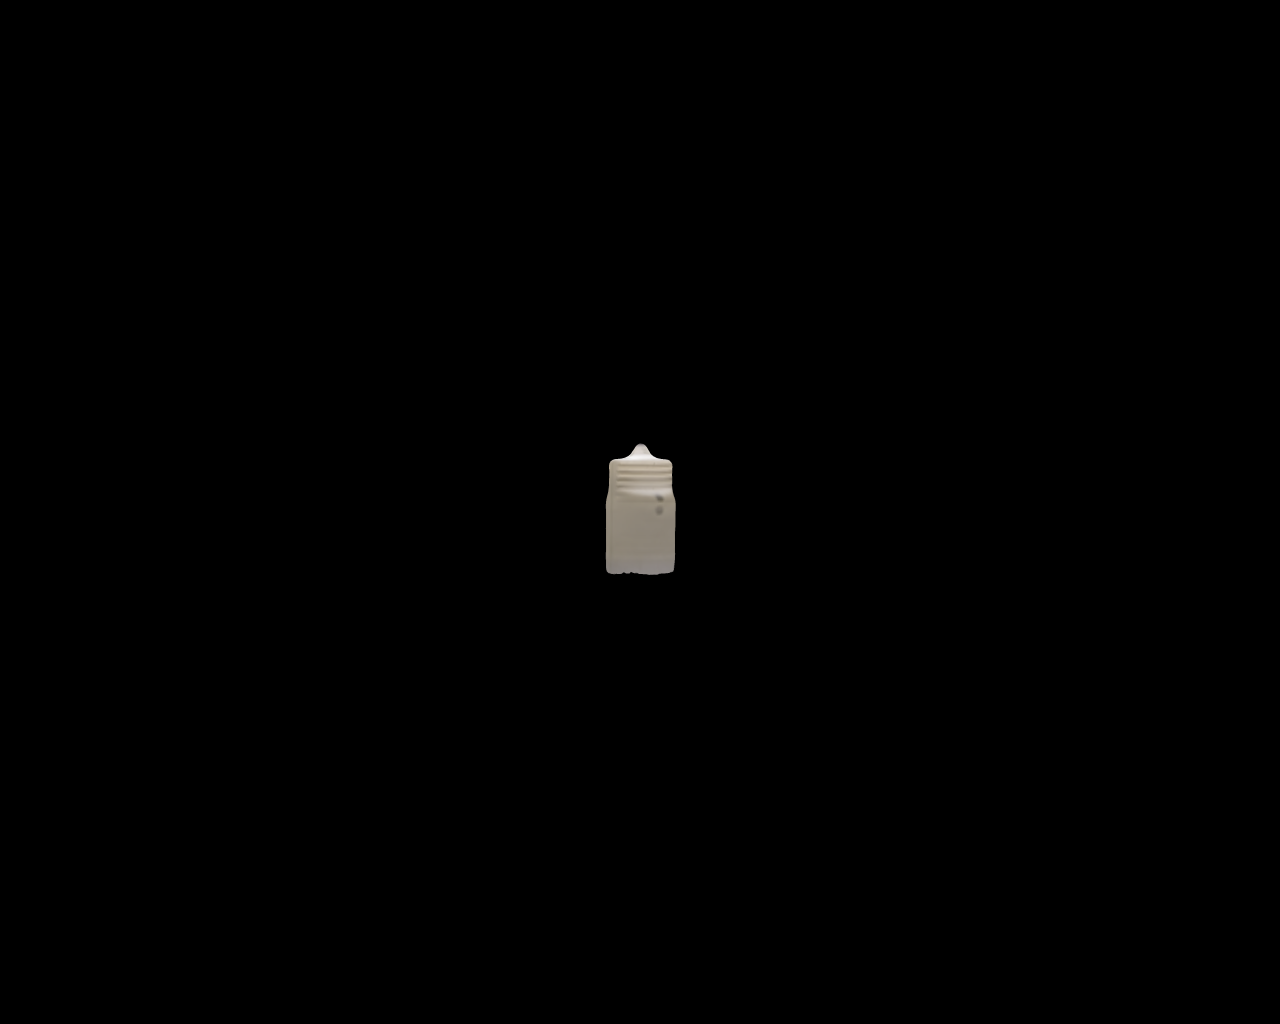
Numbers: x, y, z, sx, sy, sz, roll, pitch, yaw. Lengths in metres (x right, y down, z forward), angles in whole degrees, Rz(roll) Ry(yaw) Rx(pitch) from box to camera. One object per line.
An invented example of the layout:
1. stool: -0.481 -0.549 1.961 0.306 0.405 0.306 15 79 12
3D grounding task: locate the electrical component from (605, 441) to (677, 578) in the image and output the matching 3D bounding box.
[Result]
1. electrical component: 0.001 -0.003 0.650 0.043 0.081 0.043 0 2 0
